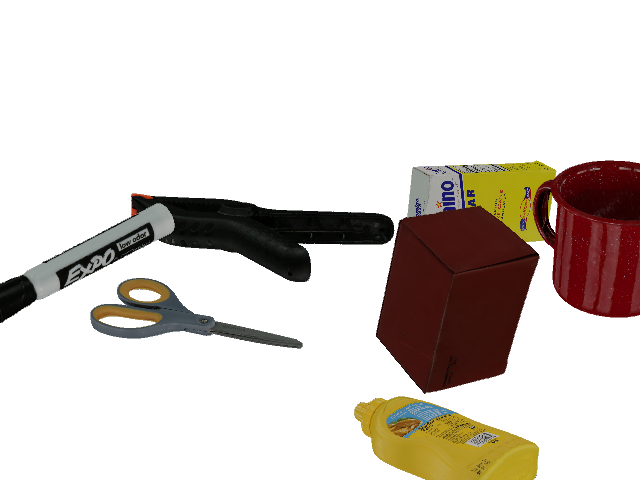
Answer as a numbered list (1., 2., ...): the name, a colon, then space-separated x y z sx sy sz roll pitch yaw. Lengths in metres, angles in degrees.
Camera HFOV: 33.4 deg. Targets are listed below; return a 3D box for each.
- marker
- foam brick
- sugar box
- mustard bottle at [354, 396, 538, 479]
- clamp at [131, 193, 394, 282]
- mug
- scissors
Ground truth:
1. marker: -0.132 0.012 0.582 0.120 0.020 0.020 -31 19 -36
2. foam brick: 0.067 0.029 0.542 0.052 0.078 0.051 -9 38 -27
3. sugar box: 0.189 -0.042 1.256 0.176 0.093 0.048 -6 21 -26
4. mustard bottle: 0.107 0.195 1.033 0.096 0.058 0.192 -17 24 -42
5. clamp: -0.063 -0.008 0.828 0.210 0.036 0.164 8 13 18
6. mug: 0.198 -0.004 0.756 0.093 0.081 0.117 -27 38 -35
7. scissors: -0.119 0.070 1.032 0.201 0.016 0.096 3 32 -4
